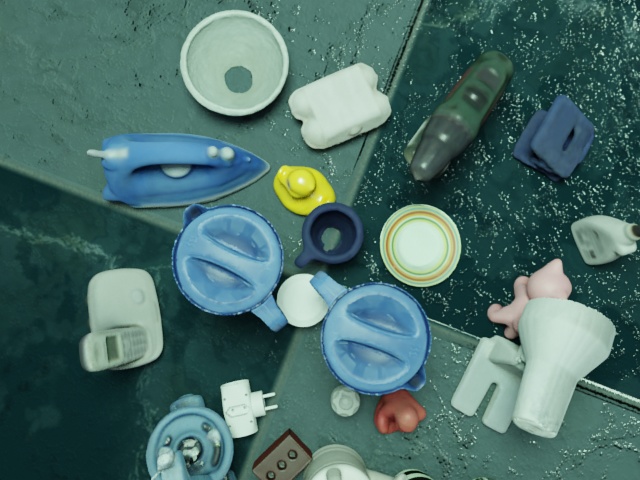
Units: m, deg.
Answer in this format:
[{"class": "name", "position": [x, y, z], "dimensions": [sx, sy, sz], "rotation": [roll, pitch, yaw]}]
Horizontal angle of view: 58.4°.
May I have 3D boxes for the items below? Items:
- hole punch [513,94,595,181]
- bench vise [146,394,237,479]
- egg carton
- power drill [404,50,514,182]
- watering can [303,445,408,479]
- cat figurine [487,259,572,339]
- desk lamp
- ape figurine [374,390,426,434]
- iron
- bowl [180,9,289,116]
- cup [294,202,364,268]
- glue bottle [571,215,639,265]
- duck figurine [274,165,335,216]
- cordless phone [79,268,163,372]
[{"class": "hole punch", "position": [0.383, -0.162, 0.913], "dimensions": [0.101, 0.091, 0.109], "rotation": [31, 84, 1]}, {"class": "bench vise", "position": [-0.157, 0.321, 0.775], "dimensions": [0.121, 0.219, 0.207], "rotation": [-37, 87, -5]}, {"class": "egg carton", "position": [0.032, -0.212, 0.912], "dimensions": [0.150, 0.069, 0.107], "rotation": [-26, 86, -5]}, {"class": "power drill", "position": [0.189, -0.161, 0.844], "dimensions": [0.075, 0.208, 0.230], "rotation": [35, 84, 1]}, {"class": "watering can", "position": [0.034, 0.354, 0.794], "dimensions": [0.173, 0.194, 0.101], "rotation": [-32, 86, -5]}, {"class": "cat figurine", "position": [0.329, 0.092, 0.872], "dimensions": [0.067, 0.117, 0.128], "rotation": [41, 84, 2]}, {"class": "desk lamp", "position": [0.301, 0.187, 0.813], "dimensions": [0.118, 0.213, 0.203], "rotation": [28, 84, 1]}, {"class": "ape figurine", "position": [0.123, 0.262, 0.858], "dimensions": [0.078, 0.092, 0.076], "rotation": [3, 84, -2]}, {"class": "iron", "position": [-0.206, -0.119, 0.855], "dimensions": [0.258, 0.141, 0.119], "rotation": [-4, 84, -3]}, {"class": "bowl", "position": [-0.131, -0.269, 0.907], "dimensions": [0.167, 0.074, 0.167], "rotation": [0, 84, -3]}, {"class": "cup", "position": [0.008, 0.003, 0.877], "dimensions": [0.118, 0.095, 0.091], "rotation": [-43, 88, -6]}, {"class": "glue bottle", "position": [0.441, -0.005, 0.859], "dimensions": [0.037, 0.173, 0.078], "rotation": [-19, 85, -4]}, {"class": "duck figurine", "position": [-0.024, -0.081, 0.888], "dimensions": [0.104, 0.086, 0.077], "rotation": [31, 84, 1]}, {"class": "cordless phone", "position": [-0.290, 0.113, 0.806], "dimensions": [0.094, 0.185, 0.147], "rotation": [-12, 85, -3]}]
